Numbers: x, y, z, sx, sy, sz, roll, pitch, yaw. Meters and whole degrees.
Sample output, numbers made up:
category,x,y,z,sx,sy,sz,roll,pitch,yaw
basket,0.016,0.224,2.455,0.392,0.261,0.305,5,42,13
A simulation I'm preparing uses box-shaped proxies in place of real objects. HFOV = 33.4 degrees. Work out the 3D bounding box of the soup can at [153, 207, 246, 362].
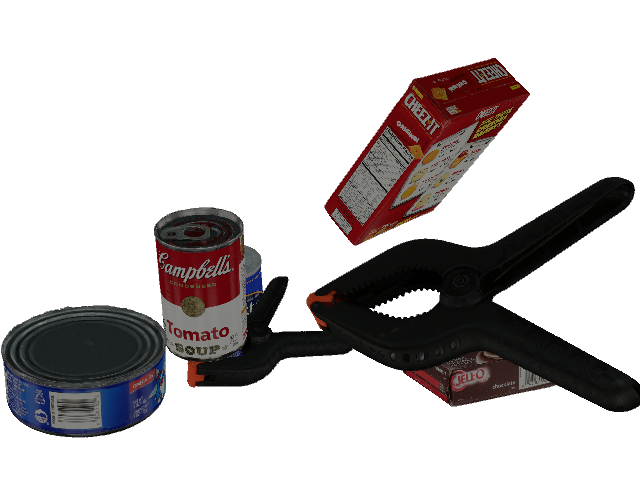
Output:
category,x,y,z,sx,sy,sz,roll,pitch,yaw
soup can,-0.092,0.034,0.829,0.068,0.102,0.068,0,28,0

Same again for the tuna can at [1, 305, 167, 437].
category,x,y,z,sx,sy,sz,roll,pitch,yaw
tuna can,-0.125,0.069,0.569,0.086,0.034,0.086,2,24,-1

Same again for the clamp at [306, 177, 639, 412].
category,x,y,z,sx,sy,sz,roll,pitch,yaw
clamp,0.096,0.028,0.653,0.210,0.164,0.036,-1,-42,25

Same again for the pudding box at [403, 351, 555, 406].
category,x,y,z,sx,sy,sz,roll,pitch,yaw
pudding box,0.138,0.102,0.916,0.113,0.039,0.090,-6,15,-21

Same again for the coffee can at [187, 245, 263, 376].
category,x,y,z,sx,sy,sz,roll,pitch,yaw
coffee can,-0.119,0.087,1.311,0.103,0.140,0.103,-2,25,1

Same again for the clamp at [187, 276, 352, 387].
category,x,y,z,sx,sy,sz,roll,pitch,yaw
clamp,-0.064,0.092,1.056,0.171,0.039,0.120,-15,37,-30

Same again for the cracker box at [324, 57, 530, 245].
category,x,y,z,sx,sy,sz,roll,pitch,yaw
cracker box,0.118,-0.103,1.226,0.163,0.072,0.214,-23,-23,-45
